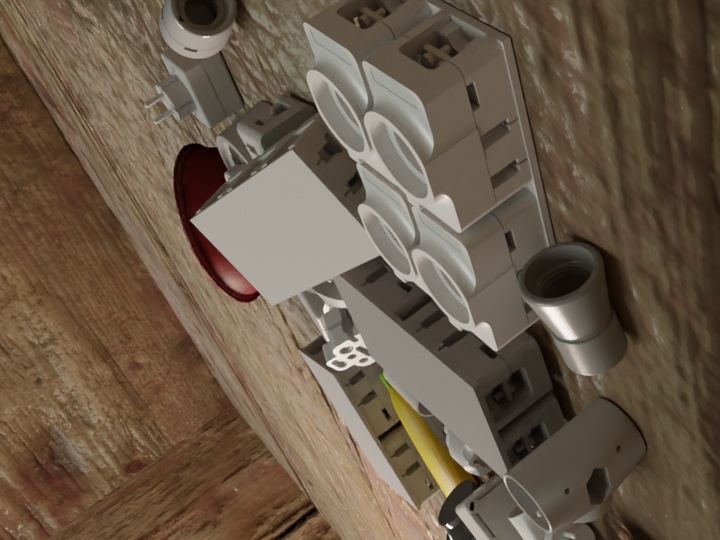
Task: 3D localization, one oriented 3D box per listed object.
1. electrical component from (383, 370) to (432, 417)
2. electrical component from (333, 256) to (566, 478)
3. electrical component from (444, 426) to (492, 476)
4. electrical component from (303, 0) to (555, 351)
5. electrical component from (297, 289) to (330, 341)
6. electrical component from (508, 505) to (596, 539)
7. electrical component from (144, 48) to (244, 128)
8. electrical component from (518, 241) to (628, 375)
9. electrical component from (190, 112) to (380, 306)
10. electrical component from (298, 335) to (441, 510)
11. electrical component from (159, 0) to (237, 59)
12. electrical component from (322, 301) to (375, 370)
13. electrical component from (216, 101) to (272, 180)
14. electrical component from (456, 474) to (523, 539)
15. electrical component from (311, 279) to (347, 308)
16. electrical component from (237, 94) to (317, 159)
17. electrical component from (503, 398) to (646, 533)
[{"bbox_3d":[0.044,0.087,0.949,0.081,0.043,0.043,43,163,40],"label":"electrical component"},{"bbox_3d":[0.063,0.054,0.762,0.186,0.060,0.105,39,160,49],"label":"electrical component"},{"bbox_3d":[0.094,0.145,0.918,0.043,0.043,0.062,61,167,-28],"label":"electrical component"},{"bbox_3d":[0.041,-0.051,0.576,0.105,0.060,0.186,42,162,43],"label":"electrical component"},{"bbox_3d":[-0.036,0.008,0.994,0.083,0.047,0.075,55,170,43],"label":"electrical component"},{"bbox_3d":[0.163,0.216,0.855,0.077,0.043,0.079,54,167,3],"label":"electrical component"},{"bbox_3d":[-0.155,-0.158,0.957,0.047,0.077,0.065,42,162,43],"label":"electrical component"},{"bbox_3d":[0.113,0.023,0.554,0.044,0.044,0.065,37,163,52],"label":"electrical component"},{"bbox_3d":[-0.037,-0.043,0.740,0.089,0.061,0.150,47,145,-13],"label":"electrical component"},{"bbox_3d":[0.021,0.153,1.155,0.186,0.060,0.105,59,166,-21],"label":"electrical component"},{"bbox_3d":[-0.120,-0.192,0.805,0.055,0.055,0.047,56,164,-5],"label":"electrical component"},{"bbox_3d":[0.000,0.043,0.934,0.058,0.078,0.057,31,-146,-50],"label":"electrical component"},{"bbox_3d":[-0.080,-0.082,0.920,0.108,0.060,0.108,50,166,17],"label":"electrical component"},{"bbox_3d":[0.136,0.224,0.928,0.096,0.062,0.061,52,167,10],"label":"electrical component"},{"bbox_3d":[0.000,0.000,0.860,0.079,0.044,0.077,14,156,12],"label":"electrical component"},{"bbox_3d":[-0.046,-0.081,0.825,0.056,0.050,0.089,35,156,55],"label":"electrical component"},{"bbox_3d":[0.135,0.129,0.662,0.043,0.077,0.079,42,162,43],"label":"electrical component"}]
